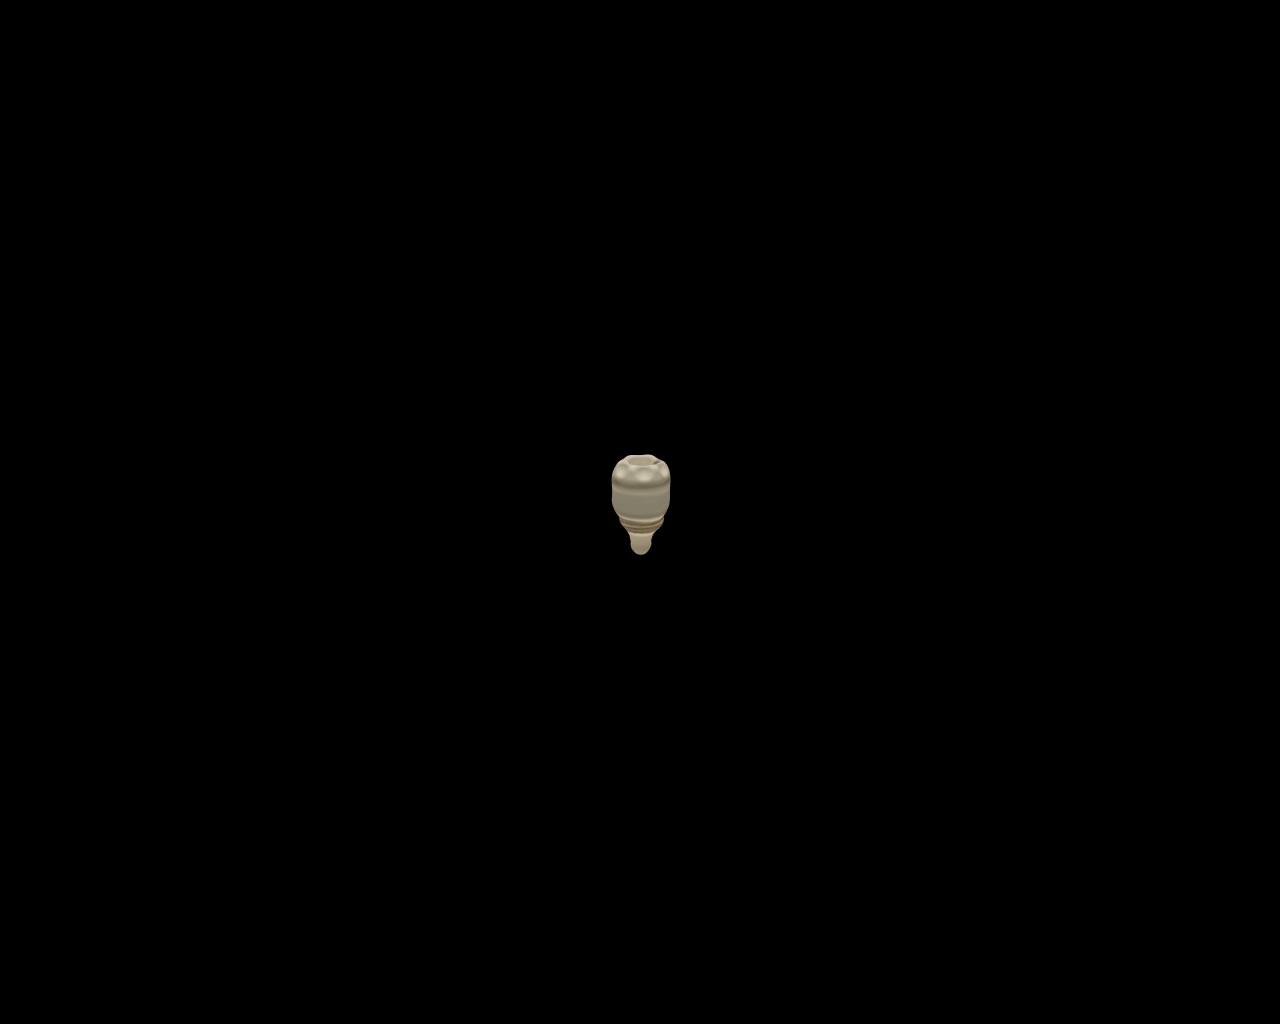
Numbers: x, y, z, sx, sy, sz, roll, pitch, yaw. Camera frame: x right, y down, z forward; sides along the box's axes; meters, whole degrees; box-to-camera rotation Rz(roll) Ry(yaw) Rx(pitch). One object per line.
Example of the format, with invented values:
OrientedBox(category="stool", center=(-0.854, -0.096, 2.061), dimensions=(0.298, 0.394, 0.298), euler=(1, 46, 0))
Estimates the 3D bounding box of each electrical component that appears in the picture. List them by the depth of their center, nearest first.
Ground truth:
OrientedBox(category="electrical component", center=(0.001, -0.003, 0.650), dimensions=(0.035, 0.061, 0.035), euler=(0, 20, 0))
